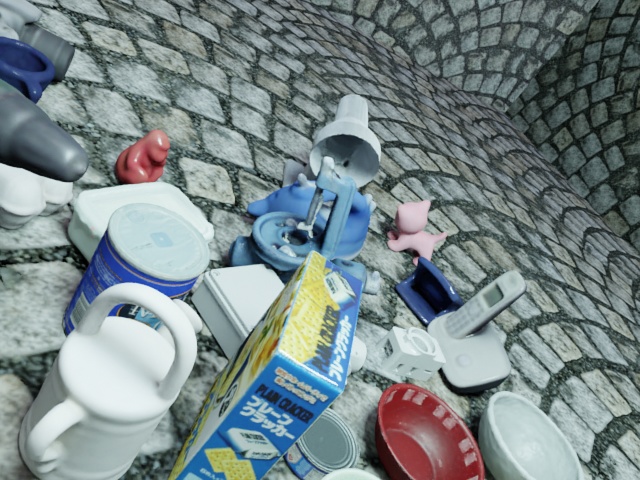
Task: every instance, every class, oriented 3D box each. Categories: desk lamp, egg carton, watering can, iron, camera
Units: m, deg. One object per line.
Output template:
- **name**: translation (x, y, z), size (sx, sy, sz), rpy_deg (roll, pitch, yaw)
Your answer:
- **desk lamp**: translation (0.020, -0.152, 1.042), size (0.118, 0.213, 0.203), rpy_deg (26, 30, -19)
- **egg carton**: translation (-0.365, -0.083, 0.660), size (0.150, 0.069, 0.107), rpy_deg (38, 28, 1)
- **watering can**: translation (-0.164, 0.107, 0.473), size (0.101, 0.194, 0.173), rpy_deg (29, 29, -15)
- **iron**: translation (0.017, -0.040, 0.948), size (0.259, 0.141, 0.118), rpy_deg (4, 42, -45)
- **camera**: translation (-0.444, -0.295, 0.853), size (0.137, 0.100, 0.143), rpy_deg (23, 31, -23)

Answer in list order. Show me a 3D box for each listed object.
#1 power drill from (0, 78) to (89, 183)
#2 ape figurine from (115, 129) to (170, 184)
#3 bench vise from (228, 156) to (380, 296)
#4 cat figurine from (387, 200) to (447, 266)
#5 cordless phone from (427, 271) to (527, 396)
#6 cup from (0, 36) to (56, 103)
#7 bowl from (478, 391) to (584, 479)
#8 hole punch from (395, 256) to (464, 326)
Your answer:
- **power drill**: translation (-0.330, -0.067, 0.530), size (0.229, 0.208, 0.076), rpy_deg (39, 28, 4)
- **ape figurine**: translation (-0.246, -0.116, 0.820), size (0.076, 0.092, 0.078), rpy_deg (43, 29, 12)
- **bench vise**: translation (0.005, -0.005, 0.801), size (0.208, 0.219, 0.121), rpy_deg (19, 33, -30)
- **cat figurine**: translation (0.193, -0.024, 1.146), size (0.128, 0.117, 0.067), rpy_deg (31, 29, -11)
- **cordless phone**: translation (0.266, 0.144, 0.908), size (0.094, 0.185, 0.147), rpy_deg (19, 33, -30)
- **cup**: translation (-0.405, -0.198, 0.759), size (0.092, 0.095, 0.117), rpy_deg (-6, 50, -52)
- **bowl**: translation (0.281, 0.303, 0.806), size (0.168, 0.074, 0.167), rpy_deg (28, 30, -17)
- **hole punch**: translation (0.207, 0.086, 1.028), size (0.101, 0.091, 0.108), rpy_deg (-4, 49, -51)
